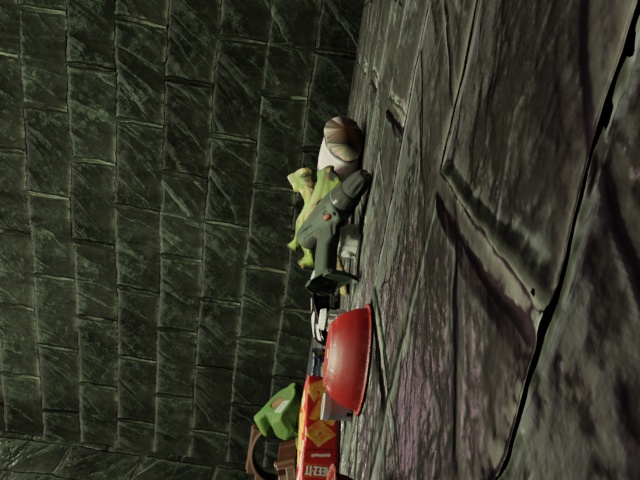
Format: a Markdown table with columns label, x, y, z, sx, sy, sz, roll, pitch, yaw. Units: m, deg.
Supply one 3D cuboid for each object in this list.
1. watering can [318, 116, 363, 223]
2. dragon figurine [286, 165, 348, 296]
| label | x | y | z | sx | sy | sz | roll | pitch | yaw |
| --- | --- | --- | --- | --- | --- | --- | --- | --- | --- |
| watering can | 0.056 | -0.175 | 1.359 | 0.104 | 0.356 | 0.219 | -2 | -34 | -11 |
| dragon figurine | 0.004 | -0.064 | 1.273 | 0.122 | 0.238 | 0.417 | -4 | 27 | -24 |
